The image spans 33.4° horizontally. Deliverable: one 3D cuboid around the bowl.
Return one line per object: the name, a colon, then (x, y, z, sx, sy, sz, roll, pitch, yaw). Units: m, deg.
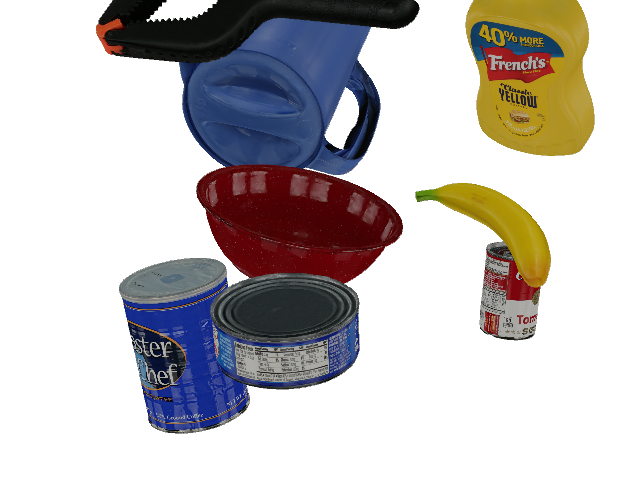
bowl: (-0.020, -0.005, 0.828, 0.162, 0.055, 0.162, 11, 23, -5)

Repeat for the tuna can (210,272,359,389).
tuna can: (-0.020, 0.051, 0.616, 0.086, 0.034, 0.086, -2, 23, 1)

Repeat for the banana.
banana: (0.178, -0.014, 1.075, 0.069, 0.037, 0.198, -33, 39, -14)

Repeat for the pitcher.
pitcher: (-0.019, -0.171, 1.020, 0.145, 0.149, 0.242, -1, 37, 22)

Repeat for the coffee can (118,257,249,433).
coffee can: (-0.130, 0.099, 1.029, 0.103, 0.140, 0.103, -8, 18, 2)

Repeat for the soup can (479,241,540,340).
soup can: (0.226, 0.059, 1.264, 0.068, 0.102, 0.068, 3, 16, -1)

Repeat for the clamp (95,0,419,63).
clamp: (-0.048, -0.171, 0.724, 0.210, 0.165, 0.036, -32, -18, -6)

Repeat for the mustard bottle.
mustard bottle: (0.164, -0.154, 0.846, 0.096, 0.058, 0.191, 20, -33, 30)
